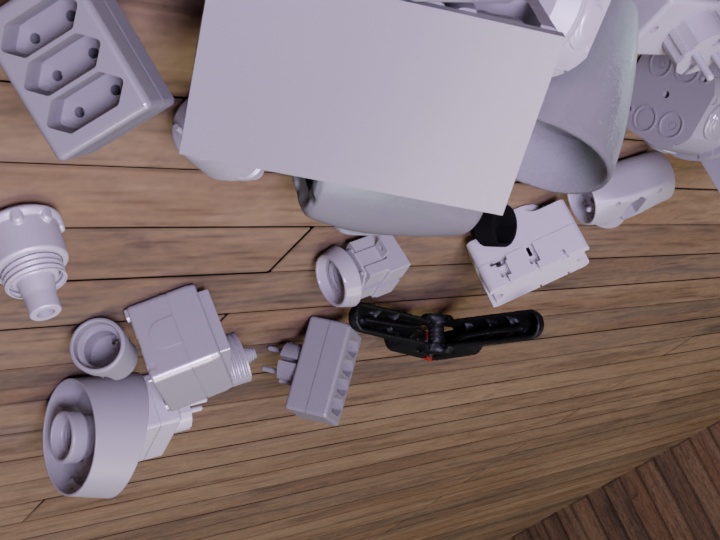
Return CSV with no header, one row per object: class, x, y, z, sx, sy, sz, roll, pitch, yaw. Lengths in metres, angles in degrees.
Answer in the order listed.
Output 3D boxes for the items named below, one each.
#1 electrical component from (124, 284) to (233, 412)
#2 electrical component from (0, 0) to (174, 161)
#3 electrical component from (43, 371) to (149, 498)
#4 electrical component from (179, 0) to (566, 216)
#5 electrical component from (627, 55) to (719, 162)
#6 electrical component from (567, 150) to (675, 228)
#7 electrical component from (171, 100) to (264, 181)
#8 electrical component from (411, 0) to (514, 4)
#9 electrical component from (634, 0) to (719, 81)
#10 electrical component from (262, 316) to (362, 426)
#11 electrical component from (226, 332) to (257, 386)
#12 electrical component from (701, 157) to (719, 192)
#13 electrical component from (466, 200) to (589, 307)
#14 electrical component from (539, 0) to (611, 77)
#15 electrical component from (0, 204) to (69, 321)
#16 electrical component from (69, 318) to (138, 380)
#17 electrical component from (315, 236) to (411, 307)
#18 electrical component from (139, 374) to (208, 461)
electrical component,-0.129,0.060,0.800,0.061,0.061,0.096,-21,158,-8
electrical component,-0.116,-0.090,0.471,0.047,0.065,0.076,-29,-173,11
electrical component,-0.204,0.128,0.840,0.064,0.099,0.099,6,144,-41
electrical component,0.002,-0.090,0.485,0.150,0.061,0.089,10,121,-10
electrical component,0.224,-0.116,0.737,0.051,0.080,0.080,3,146,-40
electrical component,0.212,-0.060,0.902,0.077,0.043,0.079,-18,158,-17
electrical component,-0.072,-0.068,0.591,0.040,0.040,0.078,-27,159,8
electrical component,0.040,-0.149,0.441,0.062,0.096,0.061,-10,154,-37
electrical component,0.199,-0.144,0.649,0.083,0.075,0.047,-7,153,-36
electrical component,-0.049,0.084,0.939,0.076,0.083,0.047,11,165,16
electrical component,-0.124,0.079,0.876,0.081,0.043,0.043,-17,157,-19
electrical component,0.293,-0.094,0.761,0.062,0.150,0.089,4,145,-48
electrical component,0.140,-0.017,0.910,0.089,0.055,0.050,-25,158,2
electrical component,0.083,-0.137,0.542,0.080,0.080,0.051,-36,161,28
electrical component,-0.183,-0.002,0.598,0.048,0.062,0.048,-21,158,-9
electrical component,-0.183,0.059,0.774,0.040,0.040,0.046,-23,164,-3
electrical component,0.000,0.000,0.820,0.055,0.048,0.066,-21,160,-30
electrical component,-0.169,0.124,0.927,0.076,0.047,0.083,-12,155,-29
